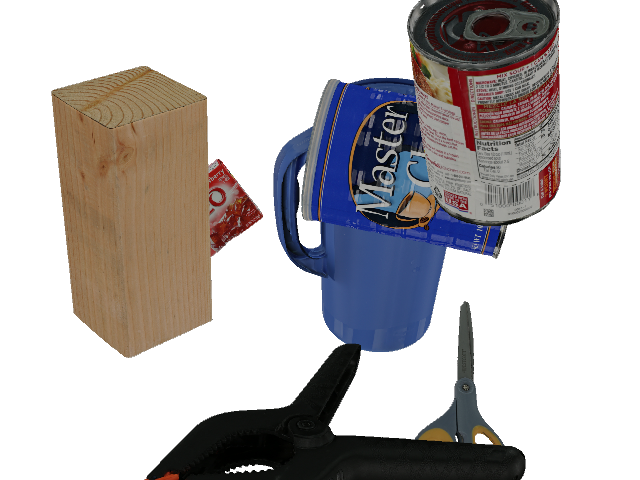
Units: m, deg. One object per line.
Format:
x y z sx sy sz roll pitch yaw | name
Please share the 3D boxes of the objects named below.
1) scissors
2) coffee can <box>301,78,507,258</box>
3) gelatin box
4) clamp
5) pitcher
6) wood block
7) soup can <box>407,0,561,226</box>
0.113 0.144 0.960 0.096 0.202 0.016 -7 -37 -8 | scissors
0.066 -0.051 0.755 0.140 0.103 0.102 12 1 6 | coffee can
-0.116 -0.028 1.100 0.089 0.073 0.030 -37 21 1 | gelatin box
-0.011 0.116 0.619 0.209 0.036 0.165 -9 24 -28 | clamp
0.049 -0.014 0.976 0.149 0.243 0.144 17 41 17 | pitcher
-0.150 -0.023 0.866 0.090 0.206 0.090 -23 39 -35 | wood block
0.081 -0.065 0.511 0.068 0.068 0.102 0 -44 14 | soup can
